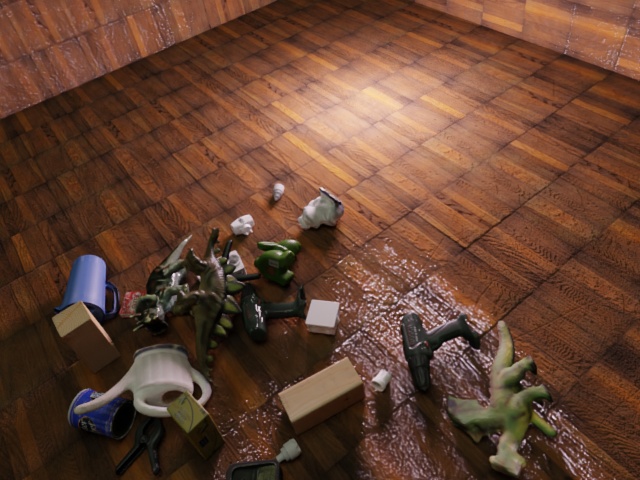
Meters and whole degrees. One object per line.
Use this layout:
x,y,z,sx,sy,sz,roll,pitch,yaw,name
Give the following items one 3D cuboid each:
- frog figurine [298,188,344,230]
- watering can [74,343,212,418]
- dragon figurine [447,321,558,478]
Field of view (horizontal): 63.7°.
0.006,-0.093,1.855,0.139,0.122,0.158,39,99,28,frog figurine
-0.471,0.383,1.401,0.347,0.102,0.229,7,31,-26,watering can
0.438,0.396,1.302,0.242,0.119,0.420,-17,37,5,dragon figurine
